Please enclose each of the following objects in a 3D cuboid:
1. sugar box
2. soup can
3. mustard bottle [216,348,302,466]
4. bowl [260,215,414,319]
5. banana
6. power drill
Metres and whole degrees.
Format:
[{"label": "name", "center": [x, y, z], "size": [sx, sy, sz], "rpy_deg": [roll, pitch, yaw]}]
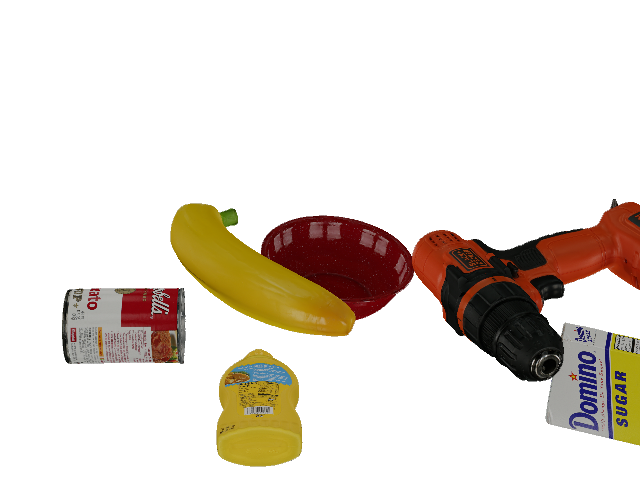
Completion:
[{"label": "sugar box", "center": [0.301, 0.141, 0.974], "size": [0.176, 0.093, 0.048], "rpy_deg": [10, 22, 13]}, {"label": "soup can", "center": [-0.172, 0.076, 0.945], "size": [0.102, 0.068, 0.068], "rpy_deg": [0, 0, -4]}, {"label": "mustard bottle", "center": [-0.073, 0.187, 1.267], "size": [0.096, 0.058, 0.191], "rpy_deg": [-2, 27, -2]}, {"label": "bowl", "center": [0.015, 0.038, 1.125], "size": [0.162, 0.055, 0.162], "rpy_deg": [6, 33, -4]}, {"label": "banana", "center": [-0.050, 0.012, 0.673], "size": [0.069, 0.037, 0.198], "rpy_deg": [-10, 26, -24]}, {"label": "power drill", "center": [0.180, 0.031, 0.776], "size": [0.187, 0.057, 0.184], "rpy_deg": [-10, 28, -16]}]
